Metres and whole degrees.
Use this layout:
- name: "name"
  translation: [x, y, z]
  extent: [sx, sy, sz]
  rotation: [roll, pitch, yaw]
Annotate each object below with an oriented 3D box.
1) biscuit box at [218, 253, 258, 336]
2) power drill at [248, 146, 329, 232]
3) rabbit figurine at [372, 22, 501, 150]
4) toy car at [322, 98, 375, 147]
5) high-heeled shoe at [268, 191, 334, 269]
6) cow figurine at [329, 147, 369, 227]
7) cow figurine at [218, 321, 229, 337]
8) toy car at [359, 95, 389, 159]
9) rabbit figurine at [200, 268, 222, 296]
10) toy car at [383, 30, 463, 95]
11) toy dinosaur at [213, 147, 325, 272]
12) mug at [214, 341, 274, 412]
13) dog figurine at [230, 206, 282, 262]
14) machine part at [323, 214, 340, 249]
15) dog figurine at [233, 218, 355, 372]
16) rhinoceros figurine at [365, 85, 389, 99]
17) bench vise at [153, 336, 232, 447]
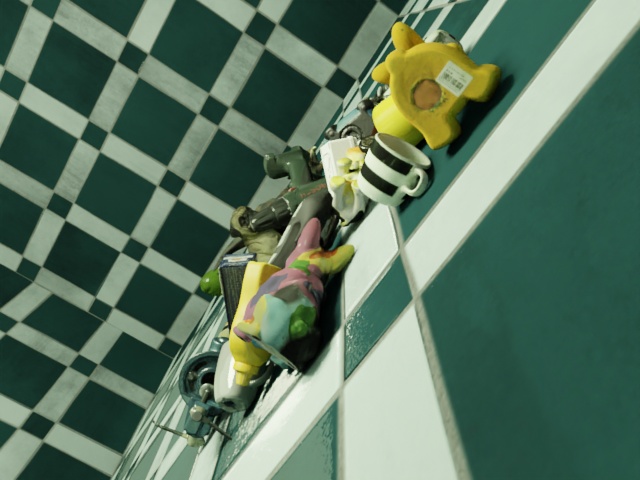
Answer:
- name: "biscuit box"
  translation: [-0.134, 0.126, 0.962]
  extent: [0.059, 0.063, 0.202]
  rotation: [-91, -3, -69]
- name: "power drill"
  translation: [-0.066, -0.118, 1.186]
  extent: [0.232, 0.085, 0.207]
  rotation: [-19, 38, -7]
- name: "rabbit figurine"
  translation: [0.150, -0.210, 0.721]
  extent: [0.173, 0.162, 0.121]
  rotation: [-41, -21, -55]
- name: "toy car"
  translation: [0.089, -0.227, 1.157]
  extent: [0.161, 0.109, 0.103]
  rotation: [-45, -4, 20]
- name: "high-heeled shoe"
  translation: [-0.036, 0.026, 0.984]
  extent: [0.145, 0.086, 0.248]
  rotation: [-59, -7, -48]
- name: "cow figurine"
  translation: [0.063, -0.098, 0.960]
  extent: [0.167, 0.068, 0.098]
  rotation: [-68, -20, -53]
- name: "cow figurine"
  translation: [-0.221, 0.276, 1.187]
  extent: [0.195, 0.085, 0.127]
  rotation: [-59, 4, -10]
- name: "toy car"
  translation: [0.110, -0.165, 0.899]
  extent: [0.053, 0.089, 0.202]
  rotation: [-3, 39, 20]
- name: "rabbit figurine"
  translation: [-0.205, 0.117, 1.325]
  extent: [0.121, 0.170, 0.159]
  rotation: [-45, 17, 52]
- name: "toy car"
  translation: [0.172, -0.278, 0.963]
  extent: [0.201, 0.073, 0.056]
  rotation: [-51, 11, 34]
- name: "toy dinosaur"
  translation: [-0.094, -0.071, 1.320]
  extent: [0.405, 0.131, 0.192]
  rotation: [-48, -4, -33]
- name: "mug"
  translation: [-0.126, 0.230, 0.900]
  extent: [0.110, 0.080, 0.107]
  rotation: [-12, 40, 21]
- name: "dog figurine"
  translation: [-0.140, 0.036, 1.200]
  extent: [0.172, 0.190, 0.121]
  rotation: [-64, 11, -23]
- name: "machine part"
  translation: [-0.002, -0.003, 1.094]
  extent: [0.139, 0.039, 0.084]
  rotation: [-36, 32, 61]
- name: "dog figurine"
  translation: [-0.024, 0.070, 0.780]
  extent: [0.219, 0.108, 0.191]
  rotation: [-58, 9, -19]
- name: "rhinoceros figurine"
  translation: [0.121, -0.283, 1.241]
  extent: [0.190, 0.073, 0.112]
  rotation: [-51, 10, 37]
- name: "bench vise"
  translation: [-0.215, 0.297, 0.985]
  extent: [0.223, 0.129, 0.240]
  rotation: [-61, 5, 1]
